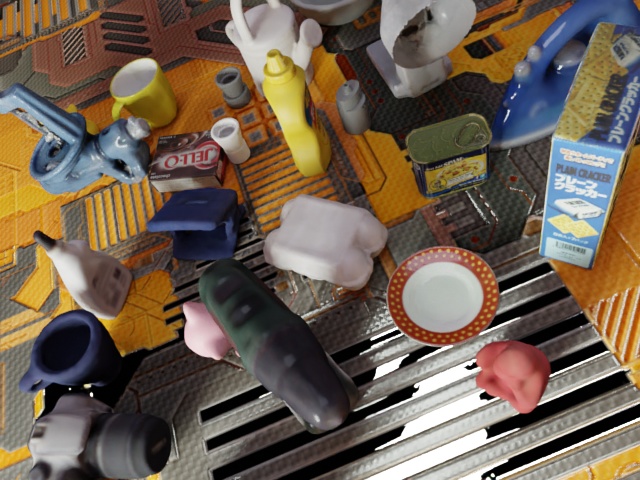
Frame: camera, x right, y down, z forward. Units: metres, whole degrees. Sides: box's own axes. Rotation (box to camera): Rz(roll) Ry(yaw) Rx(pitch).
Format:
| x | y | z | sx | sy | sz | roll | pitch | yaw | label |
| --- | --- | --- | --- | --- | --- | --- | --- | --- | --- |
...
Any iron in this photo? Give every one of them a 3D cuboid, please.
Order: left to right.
| x | y | z | sx | sy | sz | roll | pitch | yaw | label |
| --- | --- | --- | --- | --- | --- | --- | --- | --- | --- |
| 0.313 | -0.235 | 0.739 | 0.258 | 0.142 | 0.118 | -39 | 56 | -9 | iron |

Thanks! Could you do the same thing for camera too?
| x | y | z | sx | sy | sz | roll | pitch | yaw | label |
| --- | --- | --- | --- | --- | --- | --- | --- | --- | --- |
| -0.246 | 0.243 | 0.634 | 0.136 | 0.101 | 0.143 | -5 | 58 | 14 | camera |

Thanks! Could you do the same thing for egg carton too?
| x | y | z | sx | sy | sz | roll | pitch | yaw | label |
| --- | --- | --- | --- | --- | --- | --- | --- | --- | --- |
| 0.007 | 0.003 | 0.727 | 0.150 | 0.069 | 0.107 | 14 | 64 | 24 | egg carton |

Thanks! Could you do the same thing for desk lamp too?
| x | y | z | sx | sy | sz | roll | pitch | yaw | label |
| --- | --- | --- | --- | --- | --- | --- | --- | --- | --- |
| 0.122 | -0.301 | 0.795 | 0.118 | 0.214 | 0.203 | -26 | 55 | 0 | desk lamp |

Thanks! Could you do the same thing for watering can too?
| x | y | z | sx | sy | sz | roll | pitch | yaw | label |
| --- | --- | --- | --- | --- | --- | --- | --- | --- | --- |
| -0.074 | -0.318 | 0.878 | 0.172 | 0.194 | 0.101 | -1 | 59 | 17 | watering can |

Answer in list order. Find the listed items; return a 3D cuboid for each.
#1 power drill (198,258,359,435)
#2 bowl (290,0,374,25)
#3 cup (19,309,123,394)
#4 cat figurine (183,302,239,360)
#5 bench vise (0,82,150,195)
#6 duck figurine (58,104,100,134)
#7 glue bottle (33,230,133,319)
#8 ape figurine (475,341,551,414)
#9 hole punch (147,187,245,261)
| x | y | z | sx | sy | sz | roll | pitch | yaw | label |
| --- | --- | --- | --- | --- | --- | --- | --- | --- | --- |
| -0.029 | 0.121 | 0.578 | 0.076 | 0.209 | 0.228 | -41 | 56 | -10 | power drill |
| 0.032 | -0.424 | 0.985 | 0.167 | 0.075 | 0.167 | -8 | 57 | 12 | bowl |
| -0.299 | 0.154 | 0.710 | 0.118 | 0.095 | 0.091 | -44 | 57 | -12 | cup |
| -0.121 | 0.090 | 0.681 | 0.067 | 0.118 | 0.128 | -5 | 58 | 15 | cat figurine |
| -0.371 | -0.169 | 0.859 | 0.207 | 0.220 | 0.121 | -27 | 55 | -1 | bench vise |
| -0.438 | -0.184 | 0.971 | 0.077 | 0.086 | 0.105 | 32 | 72 | 31 | duck figurine |
| -0.309 | 0.036 | 0.739 | 0.037 | 0.173 | 0.078 | 3 | 60 | 19 | glue bottle |
| 0.196 | 0.130 | 0.575 | 0.076 | 0.092 | 0.077 | -20 | 55 | 4 | ape figurine |
| -0.170 | -0.034 | 0.791 | 0.108 | 0.091 | 0.101 | -2 | 58 | 16 | hole punch |
